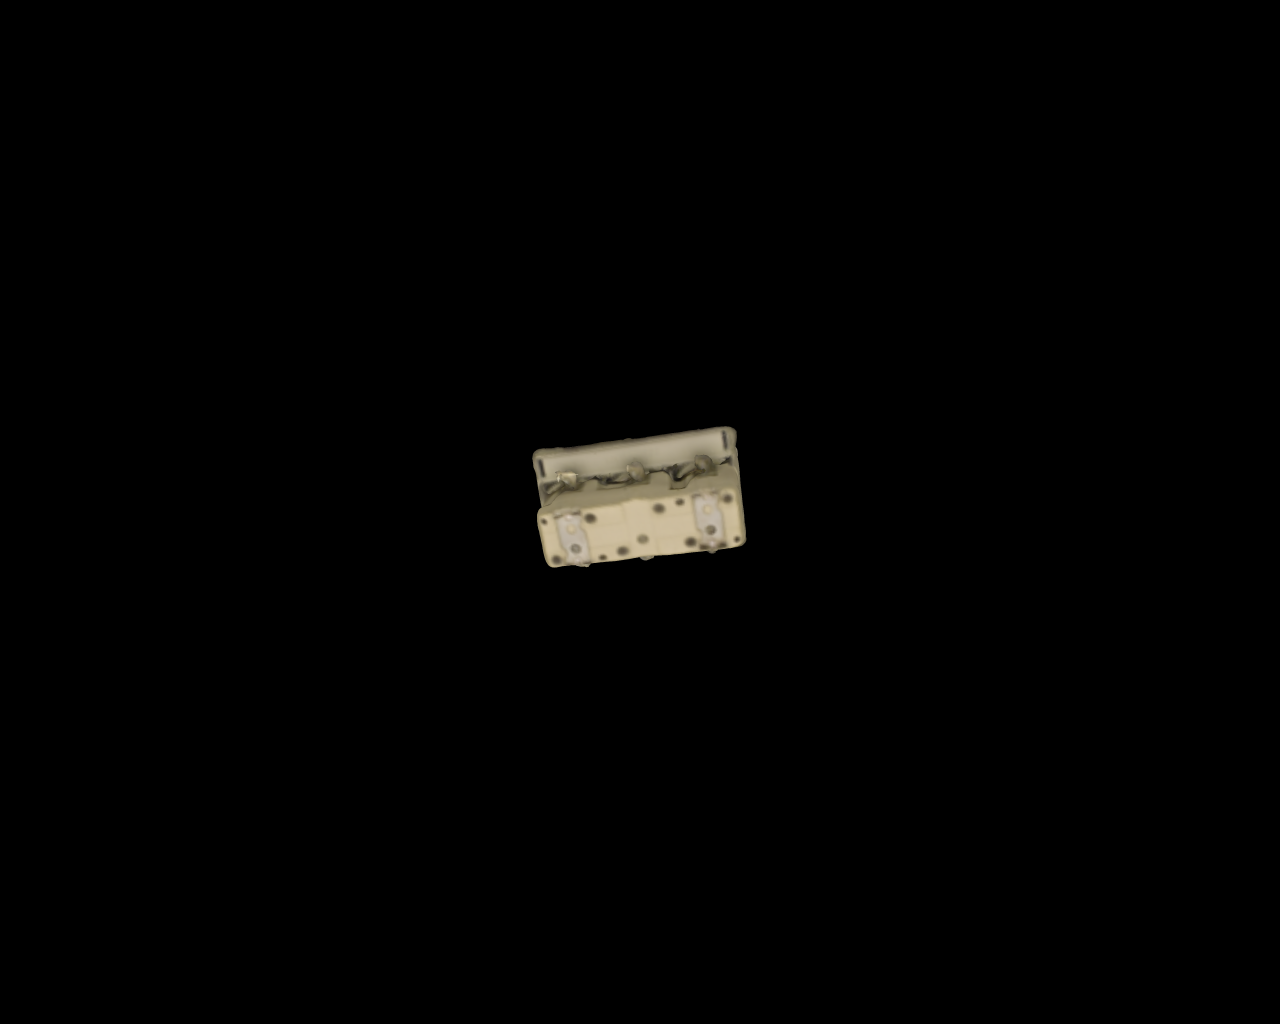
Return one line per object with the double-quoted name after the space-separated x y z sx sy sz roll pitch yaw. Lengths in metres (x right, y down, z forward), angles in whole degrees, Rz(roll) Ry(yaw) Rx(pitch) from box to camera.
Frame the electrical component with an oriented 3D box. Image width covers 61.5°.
0.001 -0.003 0.650 0.121 0.078 0.063 -6 27 3 "electrical component"
